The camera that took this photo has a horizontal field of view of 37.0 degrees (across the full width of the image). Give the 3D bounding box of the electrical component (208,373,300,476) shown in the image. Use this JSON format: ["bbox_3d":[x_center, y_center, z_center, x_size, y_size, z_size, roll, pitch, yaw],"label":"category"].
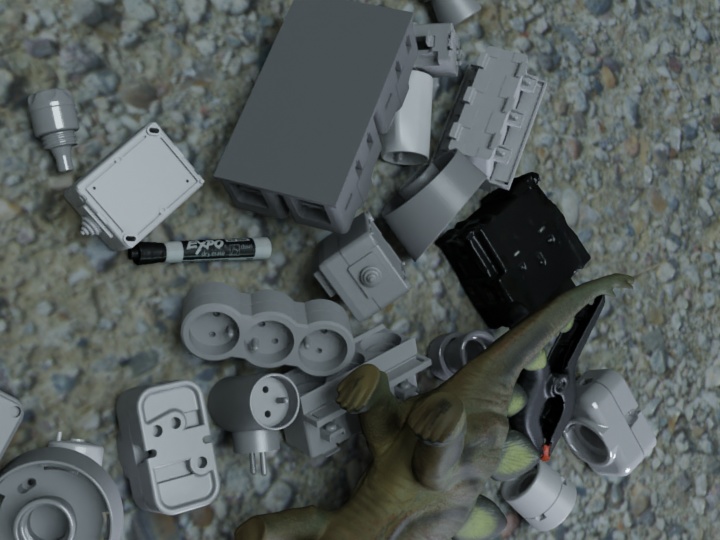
[{"bbox_3d":[-0.083,0.122,0.847,0.043,0.077,0.079,-2,85,-32],"label":"electrical component"}]

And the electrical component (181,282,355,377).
[{"bbox_3d":[-0.075,0.040,0.872,0.138,0.073,0.052,10,115,-12],"label":"electrical component"}]

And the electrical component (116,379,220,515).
[{"bbox_3d":[-0.148,0.133,0.815,0.054,0.059,0.095,-10,88,-33],"label":"electrical component"}]

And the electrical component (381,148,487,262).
[{"bbox_3d":[0.069,-0.059,0.959,0.064,0.099,0.099,48,62,-10],"label":"electrical component"}]

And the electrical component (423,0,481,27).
[{"bbox_3d":[0.084,-0.262,1.026,0.045,0.045,0.055,-39,103,-30],"label":"electrical component"}]

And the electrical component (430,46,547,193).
[{"bbox_3d":[0.121,-0.144,1.014,0.079,0.063,0.121,17,69,14],"label":"electrical component"}]

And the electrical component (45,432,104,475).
[{"bbox_3d":[-0.211,0.159,0.784,0.040,0.040,0.078,13,77,-30],"label":"electrical component"}]

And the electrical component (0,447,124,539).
[{"bbox_3d":[-0.215,0.173,0.745,0.099,0.064,0.099,0,88,-7],"label":"electrical component"}]

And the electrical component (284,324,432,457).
[{"bbox_3d":[-0.009,0.102,0.903,0.121,0.079,0.063,-25,118,-32],"label":"electrical component"}]

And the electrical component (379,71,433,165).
[{"bbox_3d":[0.027,-0.141,0.974,0.079,0.043,0.077,8,78,-23],"label":"electrical component"}]

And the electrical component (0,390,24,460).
[{"bbox_3d":[-0.297,0.102,0.729,0.113,0.057,0.078,33,67,-24],"label":"electrical component"}]

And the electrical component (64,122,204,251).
[{"bbox_3d":[-0.180,-0.058,0.827,0.096,0.061,0.061,-45,107,-21],"label":"electrical component"}]

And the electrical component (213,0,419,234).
[{"bbox_3d":[-0.031,-0.130,0.893,0.105,0.060,0.186,15,69,17],"label":"electrical component"}]

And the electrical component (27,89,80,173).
[{"bbox_3d":[-0.229,-0.105,0.815,0.035,0.035,0.061,-14,93,-33],"label":"electrical component"}]

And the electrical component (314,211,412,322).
[{"bbox_3d":[0.000,0.000,0.903,0.061,0.096,0.061,-34,104,7],"label":"electrical component"}]

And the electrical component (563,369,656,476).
[{"bbox_3d":[0.240,0.153,1.057,0.059,0.054,0.095,-37,103,-30],"label":"electrical component"}]

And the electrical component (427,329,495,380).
[{"bbox_3d":[0.093,0.078,0.976,0.045,0.055,0.045,5,80,-31],"label":"electrical component"}]

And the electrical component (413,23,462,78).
[{"bbox_3d":[0.058,-0.199,0.982,0.081,0.064,0.042,35,59,-70],"label":"electrical component"}]

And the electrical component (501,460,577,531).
[{"bbox_3d":[0.166,0.207,1.004,0.047,0.055,0.055,41,64,-16],"label":"electrical component"}]
